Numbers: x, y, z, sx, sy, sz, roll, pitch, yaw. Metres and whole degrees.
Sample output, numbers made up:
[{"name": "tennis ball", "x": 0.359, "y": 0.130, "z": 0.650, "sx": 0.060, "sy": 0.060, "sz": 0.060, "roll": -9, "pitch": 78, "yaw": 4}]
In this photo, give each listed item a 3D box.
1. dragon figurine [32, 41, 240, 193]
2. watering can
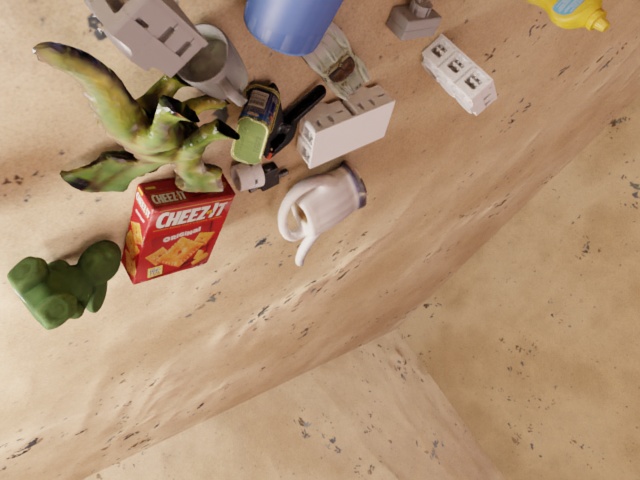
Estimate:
[{"name": "dragon figurine", "x": -0.261, "y": -0.131, "z": 0.724, "sx": 0.240, "sy": 0.124, "sz": 0.409, "roll": -36, "pitch": -22, "yaw": 22}, {"name": "watering can", "x": 0.004, "y": -0.062, "z": 1.227, "sx": 0.226, "sy": 0.105, "sz": 0.340, "roll": -32, "pitch": -24, "yaw": -12}]
